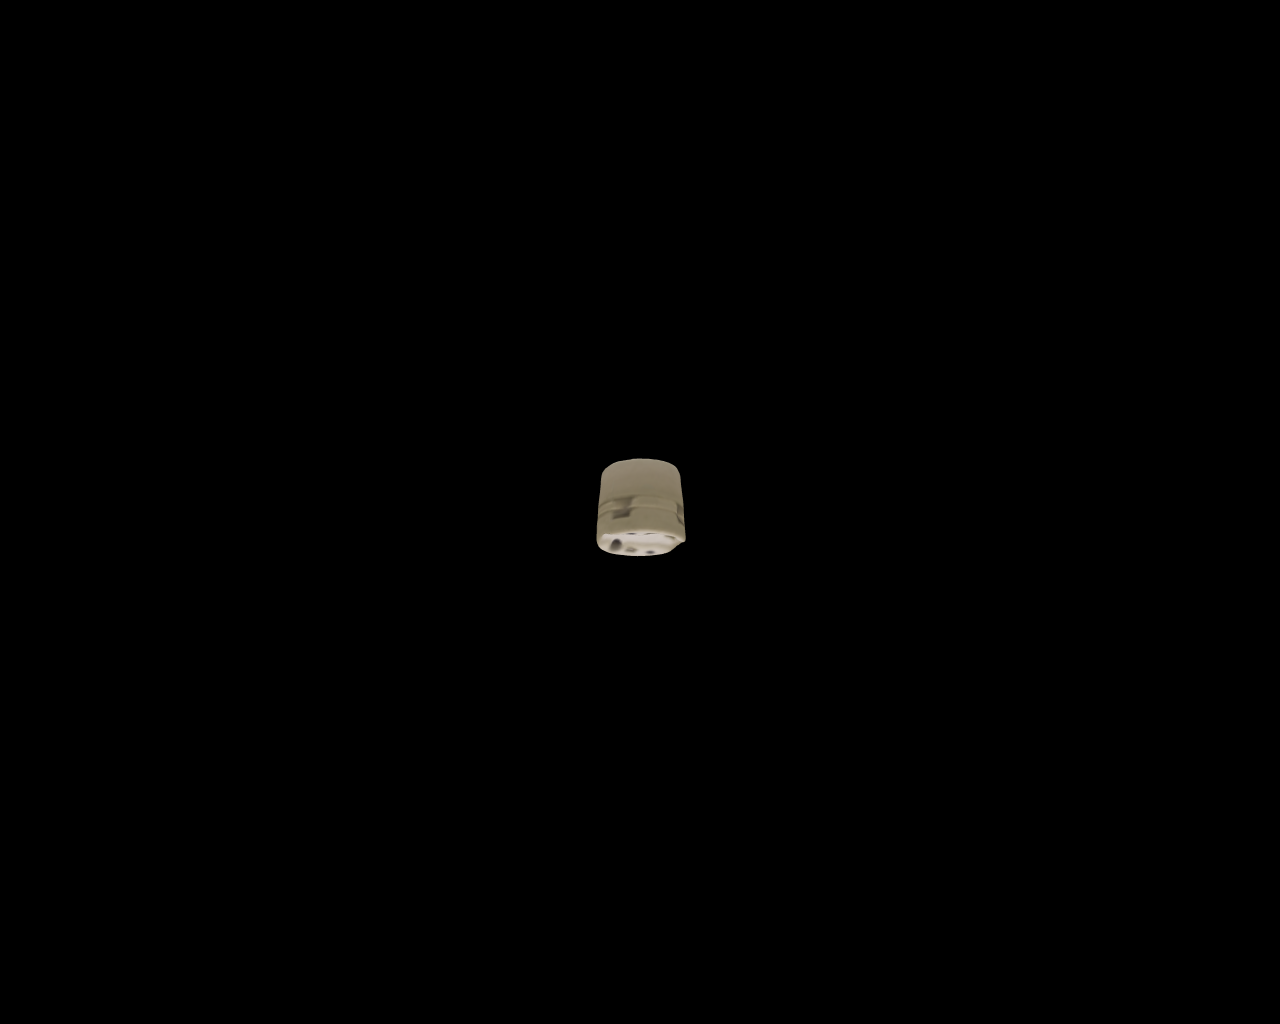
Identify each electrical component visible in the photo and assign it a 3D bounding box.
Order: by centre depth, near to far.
[{"bbox_3d":[0.001,-0.003,0.650,0.055,0.047,0.055,0,-19,0],"label":"electrical component"}]
